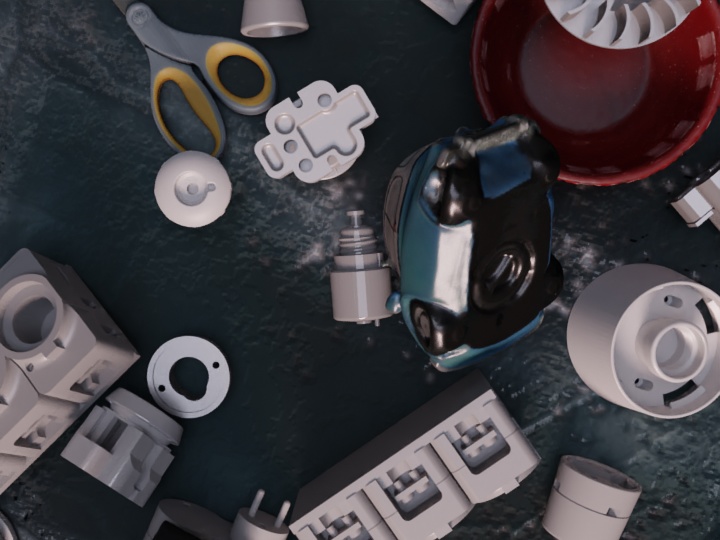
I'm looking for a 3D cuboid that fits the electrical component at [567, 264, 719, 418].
[{"bbox_3d":[0.195,0.047,0.711,0.099,0.064,0.099,-2,98,-12],"label":"electrical component"}]

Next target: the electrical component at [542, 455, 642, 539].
[{"bbox_3d":[0.152,0.155,0.712,0.055,0.055,0.047,19,97,0],"label":"electrical component"}]

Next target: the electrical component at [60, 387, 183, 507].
[{"bbox_3d":[-0.154,0.115,0.708,0.058,0.078,0.057,23,71,29],"label":"electrical component"}]

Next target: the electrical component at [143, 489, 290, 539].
[{"bbox_3d":[-0.071,0.183,0.717,0.138,0.052,0.073,23,93,1],"label":"electrical component"}]

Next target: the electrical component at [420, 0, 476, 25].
[{"bbox_3d":[0.073,-0.211,0.690,0.047,0.065,0.076,37,64,-1],"label":"electrical component"}]

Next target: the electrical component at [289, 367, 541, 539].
[{"bbox_3d":[0.036,0.136,0.694,0.150,0.089,0.061,-35,92,3],"label":"electrical component"}]

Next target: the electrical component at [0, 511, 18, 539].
[{"bbox_3d":[-0.275,0.197,0.723,0.080,0.051,0.080,0,93,1],"label":"electrical component"}]

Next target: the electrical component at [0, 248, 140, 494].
[{"bbox_3d":[-0.233,0.071,0.694,0.150,0.062,0.089,-44,67,3],"label":"electrical component"}]

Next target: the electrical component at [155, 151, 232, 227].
[{"bbox_3d":[-0.105,-0.052,0.700,0.048,0.062,0.048,0,93,1],"label":"electrical component"}]

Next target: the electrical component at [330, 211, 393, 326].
[{"bbox_3d":[0.000,0.000,0.712,0.040,0.040,0.078,-4,93,1],"label":"electrical component"}]

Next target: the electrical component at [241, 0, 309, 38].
[{"bbox_3d":[-0.058,-0.183,0.700,0.045,0.045,0.055,-4,93,1],"label":"electrical component"}]

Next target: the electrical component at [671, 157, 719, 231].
[{"bbox_3d":[0.251,-0.047,0.696,0.078,0.058,0.057,-41,89,3],"label":"electrical component"}]

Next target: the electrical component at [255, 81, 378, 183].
[{"bbox_3d":[-0.027,-0.088,0.699,0.078,0.057,0.058,-31,92,3],"label":"electrical component"}]
